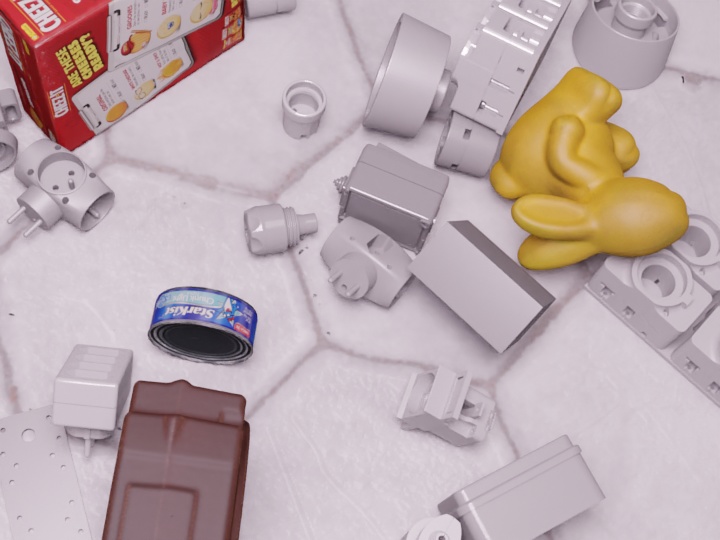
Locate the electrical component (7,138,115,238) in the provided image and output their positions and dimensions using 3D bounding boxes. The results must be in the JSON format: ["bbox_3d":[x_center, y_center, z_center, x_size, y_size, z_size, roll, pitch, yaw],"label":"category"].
[{"bbox_3d":[-0.266,-0.061,0.920,0.077,0.044,0.079,38,68,9],"label":"electrical component"}]

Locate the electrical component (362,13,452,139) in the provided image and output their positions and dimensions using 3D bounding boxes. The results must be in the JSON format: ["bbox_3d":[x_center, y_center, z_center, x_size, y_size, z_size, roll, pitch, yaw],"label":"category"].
[{"bbox_3d":[0.049,-0.172,0.980,0.060,0.108,0.108,19,65,-6],"label":"electrical component"}]

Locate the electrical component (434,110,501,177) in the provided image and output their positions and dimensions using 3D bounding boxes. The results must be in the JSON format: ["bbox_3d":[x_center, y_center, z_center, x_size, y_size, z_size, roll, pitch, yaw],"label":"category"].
[{"bbox_3d":[0.099,-0.116,0.990,0.047,0.055,0.055,18,65,-4],"label":"electrical component"}]

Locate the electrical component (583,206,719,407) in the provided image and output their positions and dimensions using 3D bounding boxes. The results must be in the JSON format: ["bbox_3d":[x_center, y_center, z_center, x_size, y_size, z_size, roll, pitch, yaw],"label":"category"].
[{"bbox_3d":[0.309,0.033,0.951,0.186,0.060,0.105,43,68,11],"label":"electrical component"}]

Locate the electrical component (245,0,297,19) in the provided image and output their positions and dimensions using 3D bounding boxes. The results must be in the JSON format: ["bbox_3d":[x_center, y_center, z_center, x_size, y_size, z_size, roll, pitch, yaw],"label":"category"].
[{"bbox_3d":[-0.092,-0.271,1.031,0.047,0.055,0.055,-17,70,-11],"label":"electrical component"}]

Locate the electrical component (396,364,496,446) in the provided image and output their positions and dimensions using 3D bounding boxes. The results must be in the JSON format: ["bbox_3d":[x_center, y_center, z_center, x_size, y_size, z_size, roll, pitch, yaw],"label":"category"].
[{"bbox_3d":[0.072,0.113,0.878,0.064,0.081,0.042,32,64,-19],"label":"electrical component"}]

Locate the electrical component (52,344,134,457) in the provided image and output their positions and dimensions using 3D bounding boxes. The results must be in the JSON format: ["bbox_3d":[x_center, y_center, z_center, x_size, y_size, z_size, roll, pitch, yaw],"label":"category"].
[{"bbox_3d":[-0.210,0.108,0.843,0.047,0.083,0.075,7,104,-5],"label":"electrical component"}]

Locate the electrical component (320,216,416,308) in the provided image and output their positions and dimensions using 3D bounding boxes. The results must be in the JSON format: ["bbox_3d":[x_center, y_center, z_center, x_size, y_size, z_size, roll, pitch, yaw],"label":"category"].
[{"bbox_3d":[0.000,0.000,0.920,0.077,0.043,0.079,38,36,9],"label":"electrical component"}]

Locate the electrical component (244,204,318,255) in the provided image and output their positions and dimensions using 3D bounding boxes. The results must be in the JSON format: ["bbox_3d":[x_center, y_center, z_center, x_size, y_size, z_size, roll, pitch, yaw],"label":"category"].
[{"bbox_3d":[-0.069,-0.037,0.937,0.062,0.043,0.043,-9,68,-13],"label":"electrical component"}]

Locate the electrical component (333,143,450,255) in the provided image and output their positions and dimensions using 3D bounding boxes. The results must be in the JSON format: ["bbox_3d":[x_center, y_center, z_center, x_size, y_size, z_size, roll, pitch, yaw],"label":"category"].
[{"bbox_3d":[0.024,-0.068,0.953,0.096,0.061,0.061,22,63,2],"label":"electrical component"}]

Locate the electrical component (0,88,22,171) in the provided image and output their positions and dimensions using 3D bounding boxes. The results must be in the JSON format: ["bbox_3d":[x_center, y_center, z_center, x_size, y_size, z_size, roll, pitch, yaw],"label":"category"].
[{"bbox_3d":[-0.330,-0.119,0.929,0.078,0.058,0.057,-17,67,-15],"label":"electrical component"}]

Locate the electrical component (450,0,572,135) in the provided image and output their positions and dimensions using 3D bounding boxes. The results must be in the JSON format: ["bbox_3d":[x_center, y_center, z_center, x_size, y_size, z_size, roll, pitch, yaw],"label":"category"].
[{"bbox_3d":[0.138,-0.206,0.988,0.062,0.089,0.150,27,43,5],"label":"electrical component"}]

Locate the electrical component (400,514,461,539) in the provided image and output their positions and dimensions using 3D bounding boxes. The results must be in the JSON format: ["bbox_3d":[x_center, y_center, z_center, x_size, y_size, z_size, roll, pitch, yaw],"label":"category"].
[{"bbox_3d":[0.055,0.213,0.825,0.043,0.081,0.043,3,66,-7],"label":"electrical component"}]

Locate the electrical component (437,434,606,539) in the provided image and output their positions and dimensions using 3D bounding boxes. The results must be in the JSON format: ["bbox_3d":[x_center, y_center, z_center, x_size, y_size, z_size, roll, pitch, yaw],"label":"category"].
[{"bbox_3d":[0.125,0.183,0.850,0.113,0.078,0.057,-24,75,-17],"label":"electrical component"}]

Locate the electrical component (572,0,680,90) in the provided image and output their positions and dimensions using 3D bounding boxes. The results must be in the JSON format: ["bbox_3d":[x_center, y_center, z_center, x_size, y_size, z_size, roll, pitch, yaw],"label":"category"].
[{"bbox_3d":[0.266,-0.237,1.074,0.099,0.064,0.099,6,52,-8],"label":"electrical component"}]

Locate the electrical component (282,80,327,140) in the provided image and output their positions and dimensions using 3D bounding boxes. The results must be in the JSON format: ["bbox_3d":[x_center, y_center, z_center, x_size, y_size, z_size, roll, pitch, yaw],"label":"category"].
[{"bbox_3d":[-0.052,-0.146,0.985,0.040,0.046,0.040,3,66,-7],"label":"electrical component"}]
